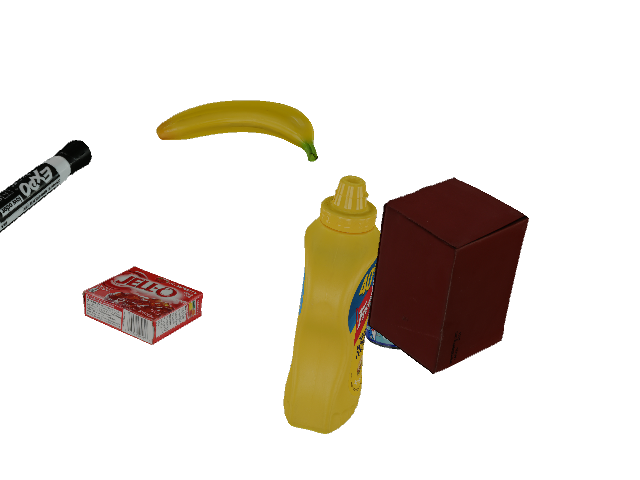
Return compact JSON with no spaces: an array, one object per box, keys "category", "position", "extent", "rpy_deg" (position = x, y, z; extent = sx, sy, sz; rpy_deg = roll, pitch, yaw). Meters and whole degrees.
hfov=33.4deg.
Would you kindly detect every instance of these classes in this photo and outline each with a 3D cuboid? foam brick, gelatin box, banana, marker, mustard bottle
[{"category":"foam brick","position":[0.062,0.017,0.537],"extent":[0.052,0.078,0.051],"rpy_deg":[-20,41,-35]},{"category":"gelatin box","position":[-0.169,0.059,1.015],"extent":[0.089,0.030,0.073],"rpy_deg":[19,28,28]},{"category":"banana","position":[-0.088,-0.133,1.218],"extent":[0.198,0.037,0.069],"rpy_deg":[8,42,18]},{"category":"marker","position":[-0.177,-0.032,0.656],"extent":[0.020,0.020,0.121],"rpy_deg":[0,28,24]},{"category":"mustard bottle","position":[0.012,0.042,0.802],"extent":[0.058,0.192,0.096],"rpy_deg":[13,26,11]}]

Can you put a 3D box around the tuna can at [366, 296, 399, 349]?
[{"category":"tuna can","position":[0.084,0.075,1.017],"extent":[0.086,0.034,0.086],"rpy_deg":[-2,14,0]}]
